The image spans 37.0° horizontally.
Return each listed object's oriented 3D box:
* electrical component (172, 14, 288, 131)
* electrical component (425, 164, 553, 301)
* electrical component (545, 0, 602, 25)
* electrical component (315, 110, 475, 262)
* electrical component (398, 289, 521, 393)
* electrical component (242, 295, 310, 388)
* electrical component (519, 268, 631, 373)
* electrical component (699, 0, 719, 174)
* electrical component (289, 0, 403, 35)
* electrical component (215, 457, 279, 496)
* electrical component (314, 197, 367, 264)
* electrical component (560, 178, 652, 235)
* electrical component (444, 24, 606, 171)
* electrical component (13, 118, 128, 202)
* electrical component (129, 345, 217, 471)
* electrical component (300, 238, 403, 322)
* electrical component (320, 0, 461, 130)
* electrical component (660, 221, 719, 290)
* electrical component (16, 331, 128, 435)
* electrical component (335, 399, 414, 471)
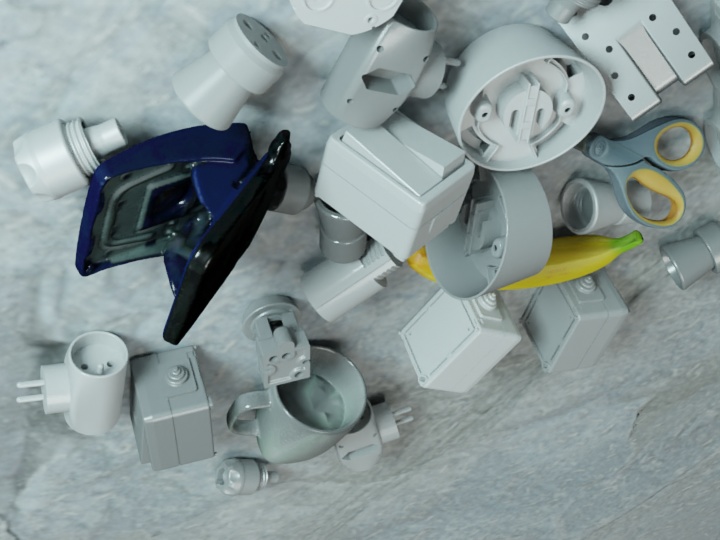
[{"bbox_3d":[-0.076,-0.115,0.628,0.055,0.045,0.045,-40,140,22],"label":"electrical component"},{"bbox_3d":[0.092,-0.032,0.777,0.064,0.099,0.099,-13,143,-22],"label":"electrical component"},{"bbox_3d":[0.138,-0.180,0.659,0.043,0.043,0.062,6,136,-33],"label":"electrical component"},{"bbox_3d":[0.018,-0.065,0.704,0.062,0.096,0.061,-37,157,-38],"label":"electrical component"},{"bbox_3d":[0.091,0.052,0.911,0.061,0.061,0.096,12,132,-38],"label":"electrical component"},{"bbox_3d":[-0.064,0.053,0.837,0.048,0.055,0.066,-13,143,-13],"label":"electrical component"},{"bbox_3d":[0.192,0.037,0.945,0.061,0.061,0.096,-6,141,-21],"label":"electrical component"},{"bbox_3d":[0.302,-0.109,0.780,0.060,0.105,0.186,-25,144,3],"label":"electrical component"},{"bbox_3d":[-0.010,-0.172,0.585,0.080,0.051,0.080,-14,143,-11],"label":"electrical component"},{"bbox_3d":[-0.104,0.195,1.013,0.061,0.035,0.035,9,133,-39],"label":"electrical component"},{"bbox_3d":[-0.012,-0.035,0.767,0.044,0.044,0.065,-14,148,-12],"label":"electrical component"},{"bbox_3d":[0.198,-0.052,0.854,0.065,0.044,0.044,-6,141,-29],"label":"electrical component"},{"bbox_3d":[0.106,-0.110,0.707,0.099,0.064,0.099,-9,130,-11],"label":"electrical component"},{"bbox_3d":[-0.169,-0.070,0.638,0.062,0.043,0.043,-24,144,-1],"label":"electrical component"},{"bbox_3d":[-0.152,0.108,0.855,0.061,0.061,0.096,-12,142,-14],"label":"electrical component"},{"bbox_3d":[0.000,0.000,0.813,0.081,0.043,0.043,-34,142,15],"label":"electrical component"},{"bbox_3d":[0.026,-0.127,0.667,0.079,0.043,0.077,5,136,-32],"label":"electrical component"},{"bbox_3d":[0.301,-0.013,0.952,0.055,0.045,0.045,-27,144,5],"label":"electrical component"},{"bbox_3d":[-0.218,0.088,0.811,0.079,0.043,0.077,-5,140,-22],"label":"electrical component"},{"bbox_3d":[0.012,0.146,1.004,0.079,0.043,0.077,-19,143,-4],"label":"electrical component"}]
